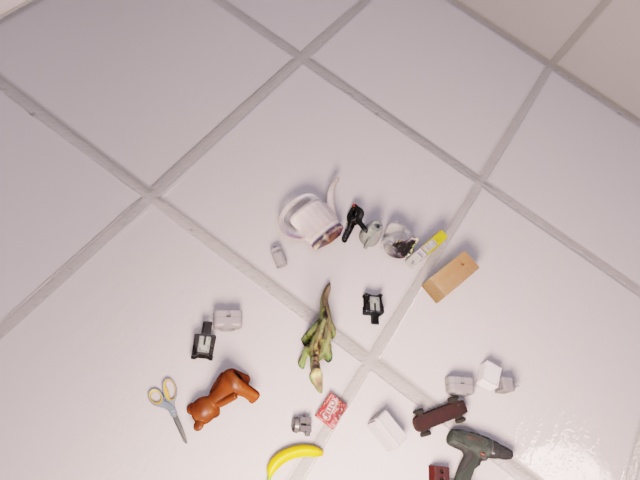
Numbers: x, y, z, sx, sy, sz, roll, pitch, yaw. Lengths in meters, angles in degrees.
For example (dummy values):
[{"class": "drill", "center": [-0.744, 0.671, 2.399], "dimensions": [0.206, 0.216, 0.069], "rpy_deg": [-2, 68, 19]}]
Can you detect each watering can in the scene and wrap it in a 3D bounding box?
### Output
[{"class": "watering can", "center": [0.006, -0.100, 1.982], "dimensions": [0.352, 0.102, 0.226], "rpy_deg": [-35, 77, -27]}]

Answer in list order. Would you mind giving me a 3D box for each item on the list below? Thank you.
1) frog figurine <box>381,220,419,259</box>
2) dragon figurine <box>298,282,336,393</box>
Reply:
[{"class": "frog figurine", "center": [0.301, -0.003, 2.028], "dimensions": [0.138, 0.120, 0.162], "rpy_deg": [-25, 33, -8]}, {"class": "dragon figurine", "center": [0.011, 0.296, 1.703], "dimensions": [0.122, 0.238, 0.419], "rpy_deg": [10, 63, -5]}]
